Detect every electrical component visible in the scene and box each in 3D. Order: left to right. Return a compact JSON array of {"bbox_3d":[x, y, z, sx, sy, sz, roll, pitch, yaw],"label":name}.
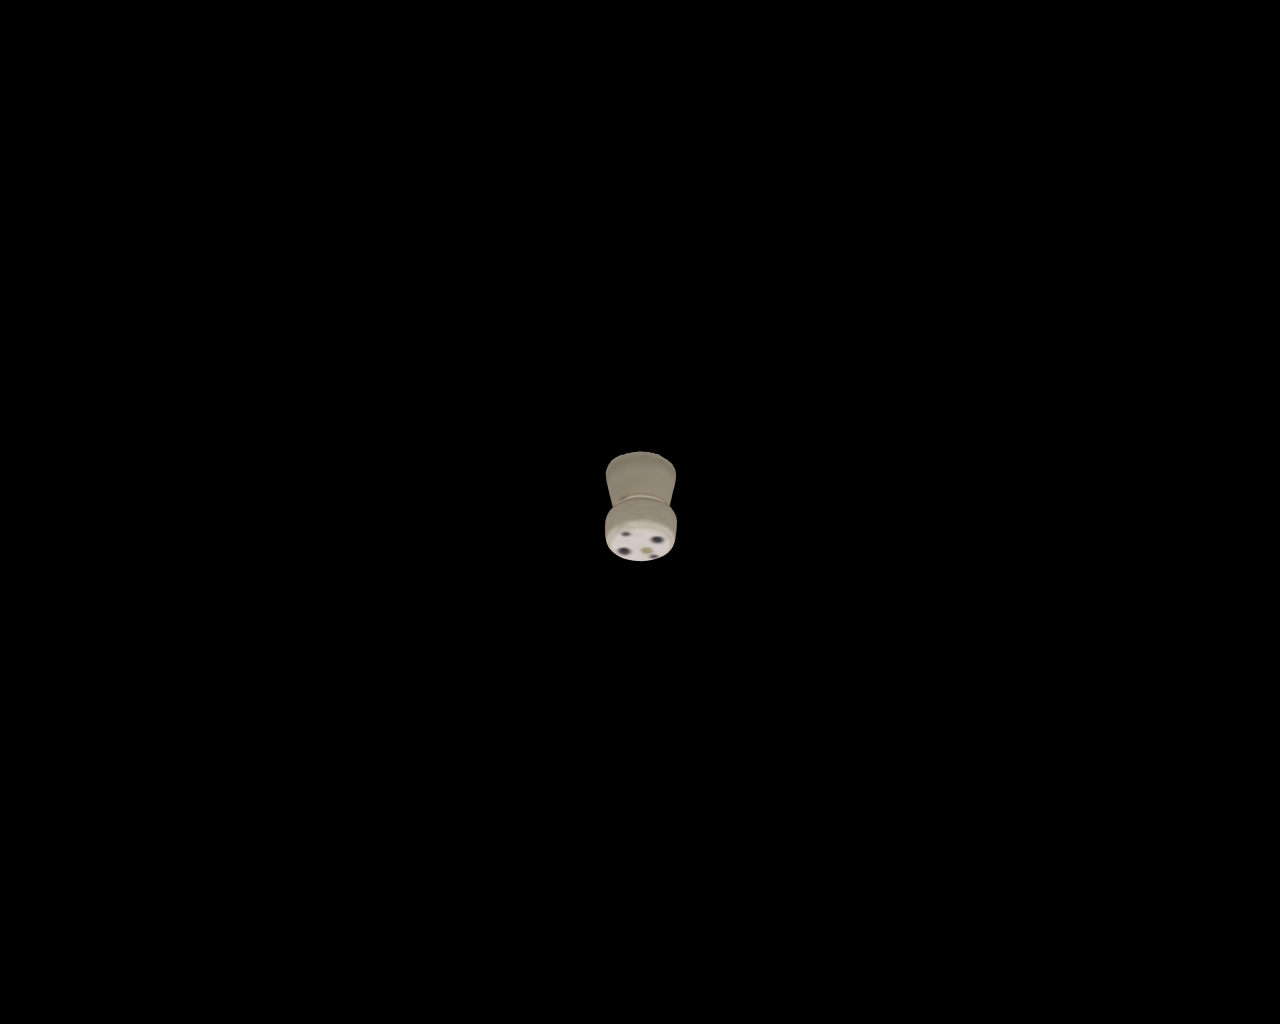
[{"bbox_3d":[0.001,-0.003,0.650,0.045,0.055,0.044,0,-36,0],"label":"electrical component"}]
